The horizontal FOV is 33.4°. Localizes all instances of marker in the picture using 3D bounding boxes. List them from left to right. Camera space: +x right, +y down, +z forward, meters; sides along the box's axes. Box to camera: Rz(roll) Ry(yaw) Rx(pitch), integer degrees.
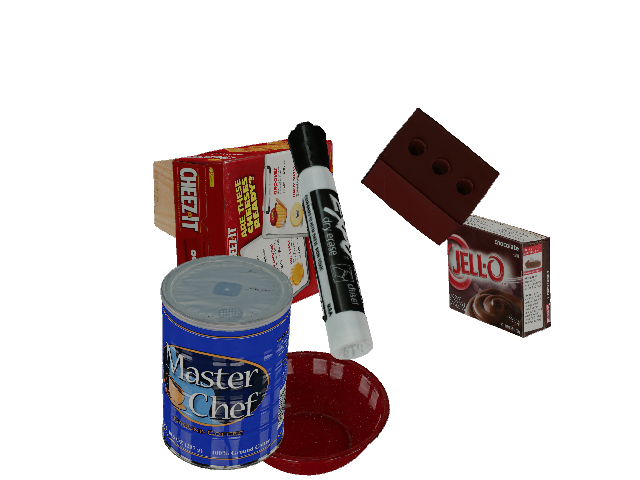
[{"bbox_3d":[0.003,-0.004,0.491,0.020,0.121,0.020,-9,-29,-5],"label":"marker"}]

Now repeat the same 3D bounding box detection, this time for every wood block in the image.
[{"bbox_3d":[-0.115,-0.037,1.289,0.090,0.090,0.206,-11,22,-34],"label":"wood block"}]

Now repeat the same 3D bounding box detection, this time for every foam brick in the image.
[{"bbox_3d":[0.079,-0.045,0.770,0.078,0.053,0.051,39,-23,0],"label":"foam brick"}]

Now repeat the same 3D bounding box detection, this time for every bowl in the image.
[{"bbox_3d":[-0.013,0.180,1.056,0.162,0.055,0.162,0,33,0],"label":"bowl"}]

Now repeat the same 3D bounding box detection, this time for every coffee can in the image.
[{"bbox_3d":[-0.077,0.097,0.858,0.103,0.140,0.103,3,29,-2],"label":"coffee can"}]

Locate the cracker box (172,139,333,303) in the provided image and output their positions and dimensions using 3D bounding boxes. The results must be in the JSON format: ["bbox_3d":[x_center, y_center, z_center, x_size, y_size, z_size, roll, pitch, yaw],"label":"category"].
[{"bbox_3d":[-0.063,-0.014,1.096,0.072,0.164,0.213,4,12,29],"label":"cracker box"}]

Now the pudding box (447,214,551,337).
[{"bbox_3d":[0.164,0.030,0.991,0.039,0.090,0.114,-14,18,-30],"label":"pudding box"}]
